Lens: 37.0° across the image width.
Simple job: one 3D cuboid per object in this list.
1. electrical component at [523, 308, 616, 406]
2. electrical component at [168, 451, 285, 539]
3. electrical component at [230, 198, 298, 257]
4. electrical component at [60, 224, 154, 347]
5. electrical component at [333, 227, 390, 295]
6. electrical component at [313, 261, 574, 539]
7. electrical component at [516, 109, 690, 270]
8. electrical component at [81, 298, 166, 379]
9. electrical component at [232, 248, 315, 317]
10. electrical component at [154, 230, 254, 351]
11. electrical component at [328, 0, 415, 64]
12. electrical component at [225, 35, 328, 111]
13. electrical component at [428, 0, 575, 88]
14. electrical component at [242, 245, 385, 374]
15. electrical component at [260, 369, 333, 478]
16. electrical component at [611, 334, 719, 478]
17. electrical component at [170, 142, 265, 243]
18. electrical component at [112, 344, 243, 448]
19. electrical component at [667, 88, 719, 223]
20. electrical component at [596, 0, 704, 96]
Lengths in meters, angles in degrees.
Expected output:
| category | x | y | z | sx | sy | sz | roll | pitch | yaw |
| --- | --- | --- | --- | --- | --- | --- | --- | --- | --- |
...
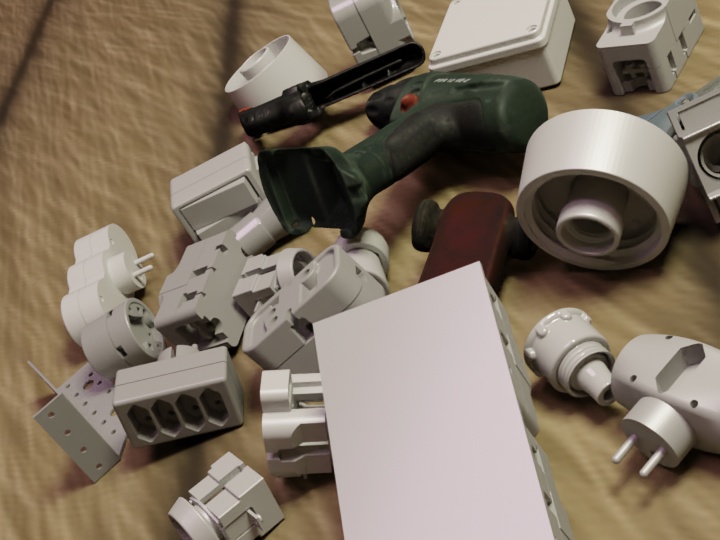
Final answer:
| category | x | y | z | sx | sy | sz | roll | pitch | yaw |
| --- | --- | --- | --- | --- | --- | --- | --- | --- | --- |
| electrical component | 0.131 | 0.056 | 0.639 | 0.048 | 0.048 | 0.062 | -34 | 40 | -4 |
| electrical component | -0.087 | 0.153 | 0.681 | 0.055 | 0.048 | 0.066 | -37 | 33 | -22 |
| electrical component | -0.080 | -0.039 | 0.925 | 0.065 | 0.044 | 0.044 | -39 | 34 | -3 |
| electrical component | -0.217 | 0.006 | 0.962 | 0.074 | 0.052 | 0.138 | -24 | 35 | 11 |
| electrical component | 0.000 | 0.000 | 0.809 | 0.045 | 0.045 | 0.055 | -20 | 35 | 16 |
| electrical component | 0.045 | 0.102 | 0.588 | 0.105 | 0.060 | 0.186 | -21 | 53 | 14 |
| electrical component | 0.153 | -0.044 | 0.696 | 0.108 | 0.108 | 0.060 | -4 | 49 | 34 |
| electrical component | -0.194 | 0.058 | 0.878 | 0.047 | 0.055 | 0.055 | -27 | 34 | 13 |
| electrical component | -0.062 | 0.011 | 0.844 | 0.055 | 0.048 | 0.066 | -19 | 35 | 31 |
| electrical component | -0.122 | 0.021 | 0.863 | 0.056 | 0.050 | 0.089 | -19 | 39 | 34 |
| electrical component | 0.016 | -0.236 | 1.052 | 0.059 | 0.095 | 0.053 | -24 | 34 | 11 |
| electrical component | -0.092 | -0.200 | 1.140 | 0.099 | 0.064 | 0.099 | -34 | 25 | 18 |
| electrical component | 0.128 | -0.205 | 0.961 | 0.109 | 0.056 | 0.108 | -10 | 39 | 29 |
| electrical component | -0.029 | 0.038 | 0.756 | 0.095 | 0.059 | 0.053 | -41 | 21 | 16 |
| electrical component | -0.030 | 0.098 | 0.686 | 0.057 | 0.078 | 0.058 | -3 | 37 | 3 |
| electrical component | 0.168 | 0.079 | 0.580 | 0.079 | 0.043 | 0.077 | -45 | 36 | -18 |
| electrical component | -0.115 | -0.064 | 0.964 | 0.096 | 0.061 | 0.061 | -27 | 34 | 7 |
| electrical component | -0.132 | 0.081 | 0.790 | 0.083 | 0.047 | 0.075 | -13 | 36 | 3 |
| electrical component | 0.270 | -0.092 | 0.696 | 0.121 | 0.078 | 0.063 | -25 | 5 | 9 |
| electrical component | 0.233 | -0.191 | 0.863 | 0.050 | 0.055 | 0.089 | 4 | 47 | 40 |
